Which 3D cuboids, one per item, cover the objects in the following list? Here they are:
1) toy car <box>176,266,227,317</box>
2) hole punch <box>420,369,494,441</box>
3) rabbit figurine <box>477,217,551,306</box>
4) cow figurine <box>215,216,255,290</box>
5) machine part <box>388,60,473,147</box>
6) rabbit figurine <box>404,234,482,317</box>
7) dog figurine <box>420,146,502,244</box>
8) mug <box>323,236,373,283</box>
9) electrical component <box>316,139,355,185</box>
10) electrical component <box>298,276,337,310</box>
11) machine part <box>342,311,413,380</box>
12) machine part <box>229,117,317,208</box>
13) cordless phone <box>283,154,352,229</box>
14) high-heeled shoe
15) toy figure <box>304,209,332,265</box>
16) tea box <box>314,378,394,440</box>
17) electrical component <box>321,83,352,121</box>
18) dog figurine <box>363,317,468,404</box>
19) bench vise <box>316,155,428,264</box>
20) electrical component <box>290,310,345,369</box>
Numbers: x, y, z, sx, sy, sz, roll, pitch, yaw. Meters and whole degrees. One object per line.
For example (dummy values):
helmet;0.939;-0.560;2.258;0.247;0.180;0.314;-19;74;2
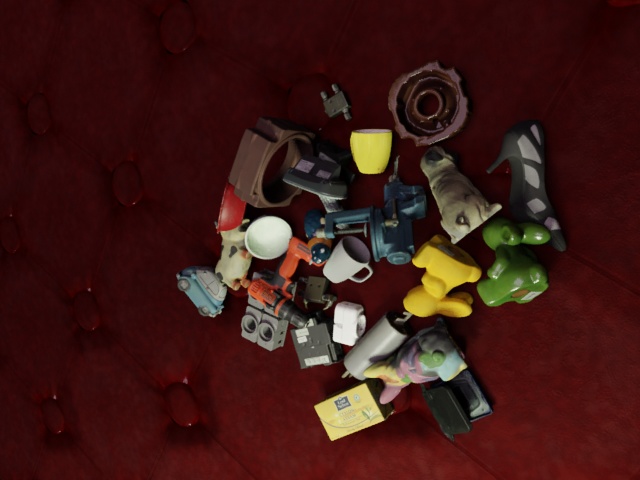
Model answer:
toy car;-0.315;0.129;1.492;0.103;0.109;0.161;-40;84;11
hole punch;0.298;0.352;1.170;0.142;0.092;0.116;58;150;9
rabbit figurine;0.366;0.025;1.046;0.159;0.121;0.170;106;154;-59
cow figurine;-0.230;0.023;1.439;0.127;0.085;0.194;25;109;20
machine part;0.233;-0.285;1.135;0.180;0.056;0.179;5;99;29
rabbit figurine;0.254;0.096;1.144;0.162;0.122;0.173;35;110;6
dog figurine;0.258;-0.101;1.082;0.121;0.172;0.190;-40;83;17
mug;0.066;0.058;1.273;0.109;0.081;0.107;38;129;-10
electrical component;0.041;-0.176;1.257;0.119;0.048;0.074;32;129;24
electrical component;-0.008;0.132;1.342;0.102;0.045;0.078;-2;67;29
machine part;0.133;0.246;1.250;0.079;0.079;0.243;47;115;18
machine part;-0.103;-0.179;1.263;0.087;0.201;0.201;34;112;26
cordless phone;0.007;-0.099;1.256;0.147;0.184;0.089;23;64;36
high-heeled shoe;0.434;-0.109;1.047;0.145;0.086;0.248;-41;94;-4
toy figure;-0.003;-0.005;1.277;0.064;0.058;0.154;105;159;-51
tea box;0.082;0.407;1.306;0.169;0.068;0.098;-35;79;30
electrical component;0.039;-0.317;1.266;0.063;0.021;0.094;-28;83;31
dog figurine;0.200;0.272;1.157;0.219;0.191;0.108;-35;84;11
bench vise;0.110;-0.047;1.160;0.241;0.128;0.223;-6;69;12
electrical component;-0.008;0.246;1.346;0.115;0.058;0.134;-15;89;29
